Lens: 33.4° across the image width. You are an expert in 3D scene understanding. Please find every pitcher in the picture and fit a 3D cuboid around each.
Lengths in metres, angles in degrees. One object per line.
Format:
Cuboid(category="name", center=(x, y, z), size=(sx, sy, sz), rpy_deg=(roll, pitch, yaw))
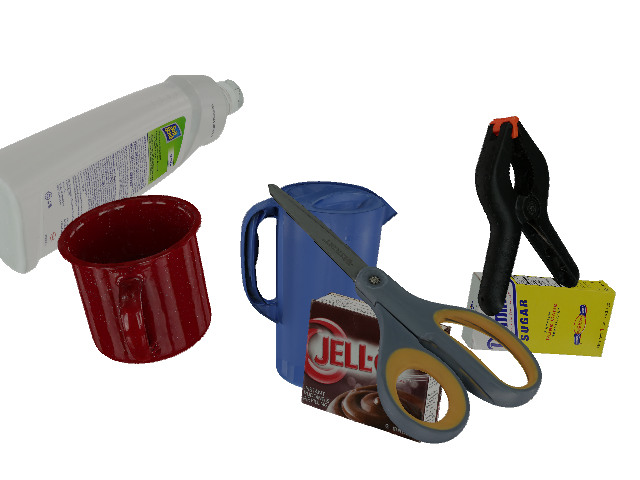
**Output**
Cuboid(category="pitcher", center=(-0.006, 0.055, 1.306), size=(0.149, 0.243, 0.144), rpy_deg=(14, 21, 27))

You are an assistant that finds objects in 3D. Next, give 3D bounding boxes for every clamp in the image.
Cuboid(category="clamp", center=(0.167, -0.019, 0.935), size=(0.120, 0.171, 0.039), rpy_deg=(-27, 12, -40))

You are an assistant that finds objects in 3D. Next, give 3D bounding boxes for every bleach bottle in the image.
Cuboid(category="bleach bottle", center=(-0.167, -0.072, 0.907), size=(0.068, 0.103, 0.250), rpy_deg=(40, 51, 24))

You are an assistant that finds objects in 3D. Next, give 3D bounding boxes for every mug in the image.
Cuboid(category="mug", center=(-0.116, 0.033, 0.695), size=(0.093, 0.081, 0.117), rpy_deg=(-10, 30, -4))

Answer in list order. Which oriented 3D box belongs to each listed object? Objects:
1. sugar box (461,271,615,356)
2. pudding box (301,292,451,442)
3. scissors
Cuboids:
Cuboid(category="sugar box", center=(0.273, 0.093, 1.339), size=(0.176, 0.093, 0.048), rpy_deg=(3, 19, -11))
Cuboid(category="pudding box", center=(0.043, 0.098, 0.848), size=(0.114, 0.090, 0.039), rpy_deg=(13, 19, 27))
Cuboid(category="scissors", center=(0.025, 0.040, 0.590), size=(0.202, 0.016, 0.096), rpy_deg=(30, 52, 20))
